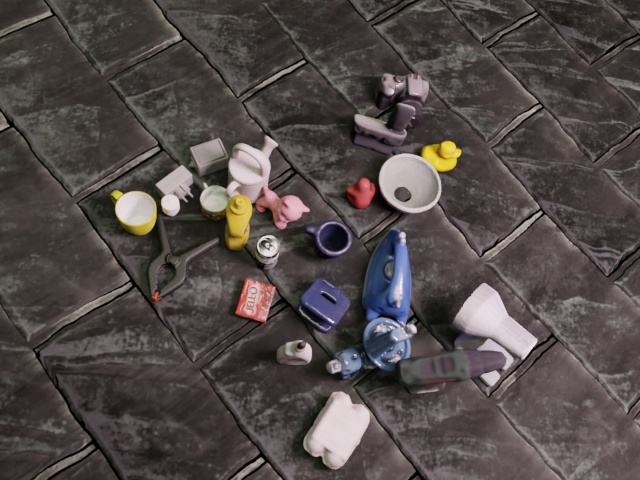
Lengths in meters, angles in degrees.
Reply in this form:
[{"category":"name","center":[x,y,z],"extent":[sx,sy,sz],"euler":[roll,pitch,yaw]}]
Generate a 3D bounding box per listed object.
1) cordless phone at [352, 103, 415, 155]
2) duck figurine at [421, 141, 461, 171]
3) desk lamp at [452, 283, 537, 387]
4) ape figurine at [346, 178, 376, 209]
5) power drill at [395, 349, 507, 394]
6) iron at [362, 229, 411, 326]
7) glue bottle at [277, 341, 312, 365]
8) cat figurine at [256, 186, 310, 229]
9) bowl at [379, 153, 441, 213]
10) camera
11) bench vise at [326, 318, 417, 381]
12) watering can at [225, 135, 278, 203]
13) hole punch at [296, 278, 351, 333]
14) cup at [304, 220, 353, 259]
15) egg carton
[{"category":"cordless phone","center":[0.165,-0.314,1.488],"extent":[0.147,0.185,0.094],"euler":[13,68,-5]},{"category":"duck figurine","center":[0.328,-0.236,1.541],"extent":[0.104,0.086,0.077],"euler":[13,68,-5]},{"category":"desk lamp","center":[0.388,0.216,1.311],"extent":[0.203,0.213,0.118],"euler":[45,69,8]},{"category":"ape figurine","center":[0.107,-0.127,1.456],"extent":[0.078,0.092,0.076],"euler":[9,68,-7]},{"category":"power drill","center":[0.267,0.287,1.264],"extent":[0.230,0.208,0.075],"euler":[-5,70,-12]},{"category":"iron","center":[0.178,0.068,1.368],"extent":[0.118,0.141,0.258],"euler":[10,68,-6]},{"category":"glue bottle","center":[-0.050,0.241,1.243],"extent":[0.078,0.173,0.037],"euler":[2,69,-9]},{"category":"cat figurine","center":[-0.091,-0.085,1.390],"extent":[0.127,0.117,0.067],"euler":[39,68,6]},{"category":"bowl","center":[0.225,-0.136,1.490],"extent":[0.167,0.074,0.167],"euler":[4,69,-9]},{"category":"camera","center":[0.231,-0.383,1.572],"extent":[0.143,0.100,0.137],"euler":[5,69,-8]},{"category":"bench vise","center":[0.125,0.247,1.248],"extent":[0.208,0.219,0.121],"euler":[-38,80,-21]},{"category":"watering can","center":[-0.167,-0.177,1.370],"extent":[0.101,0.194,0.173],"euler":[15,67,-4]},{"category":"hole punch","center":[0.009,0.146,1.335],"extent":[0.108,0.091,0.101],"euler":[35,67,4]},{"category":"cup","center":[0.013,0.005,1.387],"extent":[0.118,0.095,0.092],"euler":[21,67,-2]},{"category":"egg carton","center":[0.038,0.415,1.249],"extent":[0.107,0.069,0.150],"euler":[33,67,3]}]
